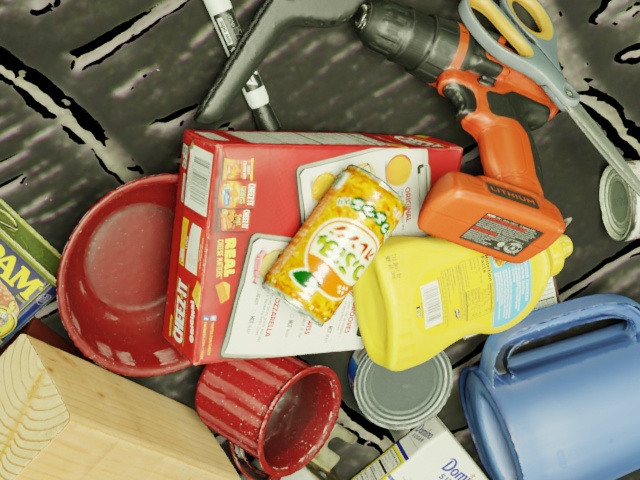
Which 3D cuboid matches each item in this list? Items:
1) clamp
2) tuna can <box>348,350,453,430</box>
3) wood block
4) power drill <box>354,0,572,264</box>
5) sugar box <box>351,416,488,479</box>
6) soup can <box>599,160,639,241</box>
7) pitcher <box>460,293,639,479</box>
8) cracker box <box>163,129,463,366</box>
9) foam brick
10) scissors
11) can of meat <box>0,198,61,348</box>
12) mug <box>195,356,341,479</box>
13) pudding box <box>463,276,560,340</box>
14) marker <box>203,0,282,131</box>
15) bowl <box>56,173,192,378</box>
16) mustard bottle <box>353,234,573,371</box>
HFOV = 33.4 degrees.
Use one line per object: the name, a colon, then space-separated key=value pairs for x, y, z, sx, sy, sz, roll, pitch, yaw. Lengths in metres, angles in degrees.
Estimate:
clamp: x=-0.029 y=-0.185 z=0.795 sx=0.209 sy=0.036 sz=0.164 roll=-16 pitch=107 yaw=-14
tuna can: x=0.067 y=0.116 z=0.908 sx=0.086 sy=0.034 sz=0.086 roll=-2 pitch=106 yaw=-9
wood block: x=-0.164 y=0.160 z=0.800 sx=0.091 sy=0.090 sz=0.205 roll=-45 pitch=142 yaw=5
power drill: x=0.108 y=-0.085 z=0.787 sx=0.184 sy=0.187 sz=0.057 roll=18 pitch=143 yaw=-21
sugar box: x=0.063 y=0.244 z=0.938 sx=0.176 sy=0.048 sz=0.093 roll=-39 pitch=108 yaw=-2
soup can: x=0.293 y=-0.035 z=0.887 sx=0.102 sy=0.068 sz=0.068 roll=-5 pitch=106 yaw=-8
pitcher: x=0.247 y=0.124 z=0.893 sx=0.242 sy=0.149 sz=0.145 roll=-19 pitch=70 yaw=-8
cracker box: x=-0.005 y=0.001 z=0.813 sx=0.213 sy=0.072 sz=0.164 roll=-2 pitch=108 yaw=-31
foam brick: x=-0.218 y=0.109 z=0.848 sx=0.078 sy=0.051 sz=0.053 roll=43 pitch=96 yaw=-17
scissors: x=0.190 y=-0.124 z=0.823 sx=0.202 sy=0.096 sz=0.016 roll=42 pitch=137 yaw=-3
can of meat: x=-0.254 y=0.024 z=0.816 sx=0.084 sy=0.057 sz=0.102 roll=-42 pitch=107 yaw=6
mug: x=-0.045 y=0.138 z=0.844 sx=0.093 sy=0.082 sz=0.117 roll=-16 pitch=121 yaw=-46
pudding box: x=0.146 y=0.017 z=0.892 sx=0.090 sy=0.039 sz=0.113 roll=-16 pitch=110 yaw=-6
marker: x=-0.059 y=-0.134 z=0.825 sx=0.020 sy=0.020 sz=0.121 roll=-23 pitch=108 yaw=-3
bowl: x=-0.131 y=0.021 z=0.823 sx=0.161 sy=0.055 sz=0.162 roll=-10 pitch=112 yaw=-27
mustard bottle: x=0.118 y=0.028 z=0.819 sx=0.191 sy=0.058 sz=0.096 roll=-16 pitch=106 yaw=-28
